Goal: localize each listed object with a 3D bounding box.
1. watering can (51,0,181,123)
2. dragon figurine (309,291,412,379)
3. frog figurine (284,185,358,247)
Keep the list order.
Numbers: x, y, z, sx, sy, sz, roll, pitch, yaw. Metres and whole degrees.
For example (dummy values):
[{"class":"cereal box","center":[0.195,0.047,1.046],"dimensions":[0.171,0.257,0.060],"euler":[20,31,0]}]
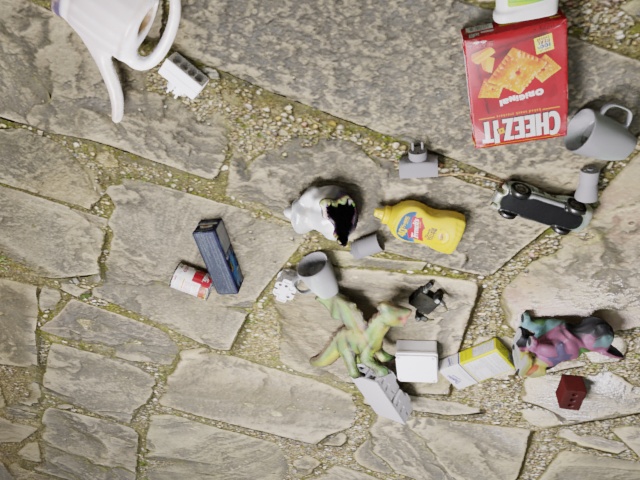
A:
[{"class":"watering can","center":[-0.398,-0.394,0.964],"dimensions":[0.223,0.106,0.341],"euler":[35,124,-13]},{"class":"dragon figurine","center":[0.069,0.230,1.333],"dimensions":[0.407,0.124,0.241],"euler":[-14,101,42]},{"class":"frog figurine","center":[0.003,-0.058,1.145],"dimensions":[0.135,0.124,0.160],"euler":[45,159,-30]}]
